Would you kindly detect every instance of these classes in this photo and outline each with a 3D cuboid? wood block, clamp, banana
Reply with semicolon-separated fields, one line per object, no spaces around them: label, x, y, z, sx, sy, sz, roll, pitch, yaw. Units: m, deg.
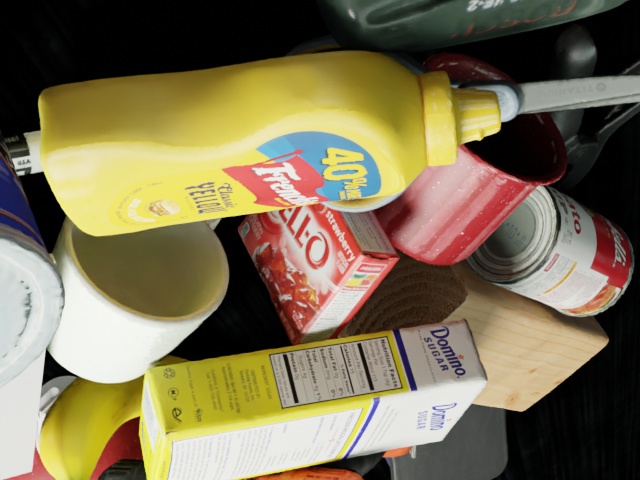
wood block;0.099;0.048;0.723;0.090;0.091;0.205;-44;145;21
clamp;0.161;-0.070;0.656;0.120;0.039;0.172;-6;148;-25
banana;-0.111;0.102;0.639;0.037;0.069;0.197;-18;-176;24

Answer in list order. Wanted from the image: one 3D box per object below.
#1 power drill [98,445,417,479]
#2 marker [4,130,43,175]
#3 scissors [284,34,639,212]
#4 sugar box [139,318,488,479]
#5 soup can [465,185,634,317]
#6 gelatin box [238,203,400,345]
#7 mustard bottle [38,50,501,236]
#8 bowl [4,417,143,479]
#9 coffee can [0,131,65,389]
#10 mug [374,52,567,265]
power drill;-0.028;0.144;0.700;0.185;0.057;0.187;1;-167;25
marker;-0.172;-0.030;0.461;0.120;0.020;0.020;-13;145;-25
scissors;0.074;-0.048;0.506;0.016;0.202;0.096;-56;155;-65
sugar box;-0.007;0.091;0.582;0.176;0.048;0.093;-9;152;-18
soup can;0.139;0.005;0.655;0.069;0.068;0.102;-44;142;22
gelatin box;-0.004;0.001;0.573;0.030;0.089;0.073;5;135;-38
mustard bottle;-0.017;-0.044;0.468;0.191;0.058;0.096;-7;159;3
bowl;-0.154;0.184;0.744;0.162;0.055;0.162;-21;148;-14
coffee can;-0.159;-0.020;0.370;0.102;0.140;0.103;-21;147;-14
mug;0.077;-0.046;0.588;0.082;0.093;0.117;-51;179;39
